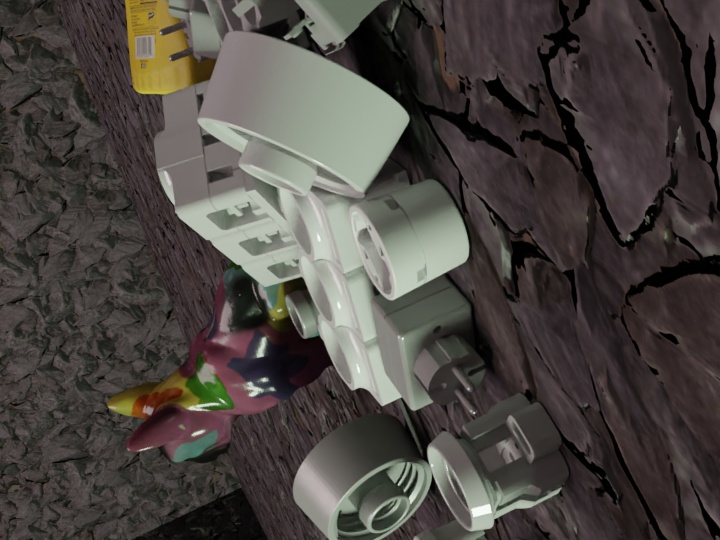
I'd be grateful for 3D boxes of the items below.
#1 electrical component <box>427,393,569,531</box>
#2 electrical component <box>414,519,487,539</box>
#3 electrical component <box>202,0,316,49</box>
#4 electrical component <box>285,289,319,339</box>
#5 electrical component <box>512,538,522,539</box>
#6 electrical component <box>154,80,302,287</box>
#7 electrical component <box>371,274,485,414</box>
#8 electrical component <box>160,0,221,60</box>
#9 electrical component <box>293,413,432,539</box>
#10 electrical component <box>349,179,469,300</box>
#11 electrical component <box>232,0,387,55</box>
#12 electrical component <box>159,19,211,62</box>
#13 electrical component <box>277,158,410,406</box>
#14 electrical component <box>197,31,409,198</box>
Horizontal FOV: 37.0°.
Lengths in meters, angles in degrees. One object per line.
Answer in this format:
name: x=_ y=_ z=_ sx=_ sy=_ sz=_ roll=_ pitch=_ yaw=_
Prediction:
electrical component: x=0.074 y=0.108 z=0.592 sx=0.058 sy=0.057 sz=0.078 roll=60 pitch=165 yaw=24
electrical component: x=0.069 y=0.206 z=0.799 sx=0.040 sy=0.046 sz=0.040 roll=59 pitch=165 yaw=27
electrical component: x=-0.046 y=-0.155 z=0.601 sx=0.078 sy=0.063 sz=0.121 roll=68 pitch=166 yaw=-8
electrical component: x=-0.034 y=0.030 z=0.898 sx=0.040 sy=0.046 sz=0.040 roll=60 pitch=165 yaw=27
electrical component: x=0.101 y=0.207 z=0.667 sx=0.055 sy=0.050 sz=0.089 roll=66 pitch=167 yaw=4
electrical component: x=-0.078 y=-0.056 z=0.738 sx=0.150 sy=0.062 sz=0.089 roll=47 pitch=-150 yaw=-64
electrical component: x=0.047 y=0.052 z=0.622 sx=0.076 sy=0.047 sz=0.065 roll=52 pitch=161 yaw=46
electrical component: x=-0.100 y=-0.178 z=0.694 sx=0.047 sy=0.077 sz=0.065 roll=102 pitch=-179 yaw=-67
electrical component: x=0.008 y=0.175 z=0.864 sx=0.060 sy=0.108 sz=0.108 roll=47 pitch=157 yaw=39
electrical component: x=0.027 y=-0.018 z=0.583 sx=0.055 sy=0.047 sz=0.055 roll=59 pitch=165 yaw=27
electrical component: x=-0.018 y=-0.141 z=0.508 sx=0.063 sy=0.081 sz=0.042 roll=47 pitch=172 yaw=-16
electrical component: x=-0.103 y=-0.171 z=0.763 sx=0.047 sy=0.077 sz=0.065 roll=36 pitch=147 yaw=65
electrical component: x=0.000 y=0.000 z=0.686 sx=0.089 sy=0.062 sz=0.150 roll=45 pitch=155 yaw=57
electrical component: x=-0.035 y=-0.075 z=0.575 sx=0.108 sy=0.060 sz=0.108 roll=24 pitch=176 yaw=2
